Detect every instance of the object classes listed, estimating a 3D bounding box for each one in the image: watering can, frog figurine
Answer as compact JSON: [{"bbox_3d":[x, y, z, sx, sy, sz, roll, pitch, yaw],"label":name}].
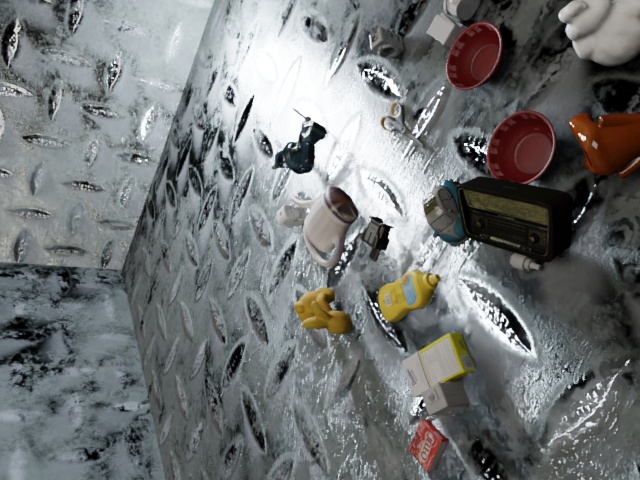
[{"bbox_3d":[0.005,-0.081,1.617,0.220,0.104,0.355,-54,44,31],"label":"watering can"},{"bbox_3d":[0.517,-0.388,0.925,0.135,0.159,0.125,-32,60,47],"label":"frog figurine"}]
